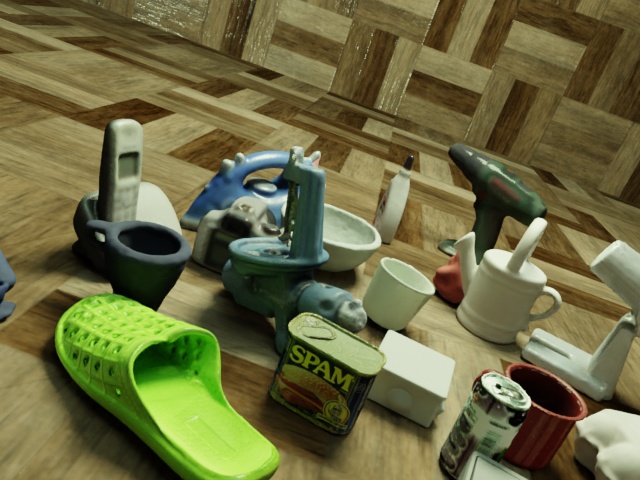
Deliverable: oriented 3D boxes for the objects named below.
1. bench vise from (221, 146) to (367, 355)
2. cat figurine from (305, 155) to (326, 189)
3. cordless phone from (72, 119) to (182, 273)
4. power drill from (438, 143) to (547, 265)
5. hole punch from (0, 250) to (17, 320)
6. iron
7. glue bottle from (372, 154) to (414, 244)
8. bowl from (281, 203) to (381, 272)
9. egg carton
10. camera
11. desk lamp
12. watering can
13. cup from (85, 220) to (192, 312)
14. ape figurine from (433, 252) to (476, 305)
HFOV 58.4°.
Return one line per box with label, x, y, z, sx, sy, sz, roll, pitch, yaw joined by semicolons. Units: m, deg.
bench vise;-0.013;0.016;0.671;0.207;0.220;0.122;28;23;18
cat figurine;-0.025;-0.107;1.086;0.067;0.118;0.127;6;26;-31
cordless phone;-0.226;-0.061;0.715;0.094;0.185;0.148;25;22;12
power drill;0.322;-0.059;1.149;0.229;0.208;0.076;32;25;27
hole punch;-0.347;0.028;0.529;0.100;0.091;0.109;30;24;23
iron;-0.102;-0.087;0.942;0.259;0.141;0.118;-4;32;-46
glue bottle;0.145;-0.084;1.103;0.037;0.173;0.078;15;22;-12
bowl;0.008;0.003;0.914;0.167;0.075;0.167;17;22;-7
egg carton;0.367;0.252;0.645;0.150;0.069;0.107;15;22;-13
camera;-0.090;-0.009;0.825;0.143;0.101;0.137;21;22;3
desk lamp;0.432;0.121;0.813;0.202;0.213;0.118;29;23;21
watering can;0.286;0.051;0.880;0.173;0.194;0.101;21;22;3
cup;-0.209;0.034;0.629;0.117;0.095;0.092;20;22;1
ape figurine;0.234;0.056;0.961;0.078;0.092;0.076;17;22;-7
